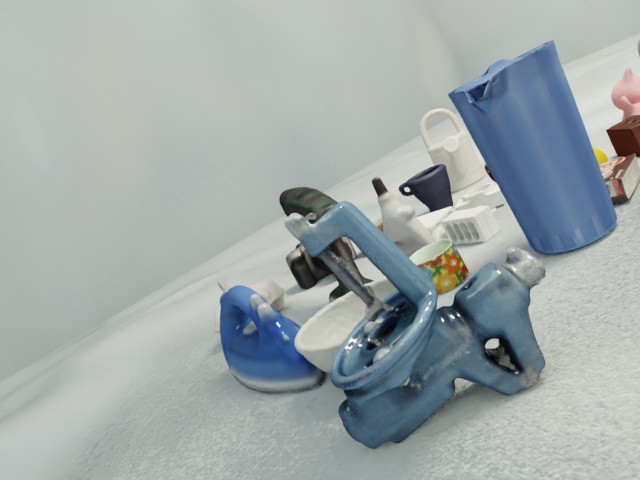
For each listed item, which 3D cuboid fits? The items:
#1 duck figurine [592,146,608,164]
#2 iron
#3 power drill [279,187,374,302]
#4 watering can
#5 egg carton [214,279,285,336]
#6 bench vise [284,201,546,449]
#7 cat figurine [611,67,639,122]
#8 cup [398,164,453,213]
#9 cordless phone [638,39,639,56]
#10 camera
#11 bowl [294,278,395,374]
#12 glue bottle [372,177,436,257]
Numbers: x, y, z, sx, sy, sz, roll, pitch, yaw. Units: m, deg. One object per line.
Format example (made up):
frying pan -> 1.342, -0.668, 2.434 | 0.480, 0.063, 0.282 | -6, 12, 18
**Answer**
duck figurine -> 0.430, -0.153, 0.973 | 0.077, 0.086, 0.104 | -30, 9, -8
iron -> -0.080, 0.121, 0.797 | 0.119, 0.141, 0.257 | -32, 10, -21
power drill -> 0.009, 0.003, 0.968 | 0.076, 0.208, 0.229 | -31, 10, -15
watering can -> 0.308, -0.218, 1.349 | 0.101, 0.194, 0.172 | -30, 10, -11
egg carton -> -0.133, 0.135, 1.102 | 0.107, 0.069, 0.150 | -23, 10, 28
bench vise -> 0.076, 0.046, 0.497 | 0.208, 0.220, 0.121 | -31, 10, -14
cat figurine -> 0.549, -0.242, 1.008 | 0.067, 0.118, 0.128 | -20, 13, 42
cup -> 0.232, -0.098, 1.225 | 0.117, 0.095, 0.092 | -21, 12, 36
cordless phone -> 0.484, -0.191, 0.707 | 0.147, 0.185, 0.094 | -18, 14, 46
camera -> 0.004, 0.030, 1.178 | 0.143, 0.101, 0.136 | -29, 9, -7
bowl -> 0.059, 0.109, 0.662 | 0.167, 0.075, 0.167 | -27, 9, 5
glue bottle -> 0.122, -0.017, 0.858 | 0.078, 0.173, 0.037 | -22, 11, 31
